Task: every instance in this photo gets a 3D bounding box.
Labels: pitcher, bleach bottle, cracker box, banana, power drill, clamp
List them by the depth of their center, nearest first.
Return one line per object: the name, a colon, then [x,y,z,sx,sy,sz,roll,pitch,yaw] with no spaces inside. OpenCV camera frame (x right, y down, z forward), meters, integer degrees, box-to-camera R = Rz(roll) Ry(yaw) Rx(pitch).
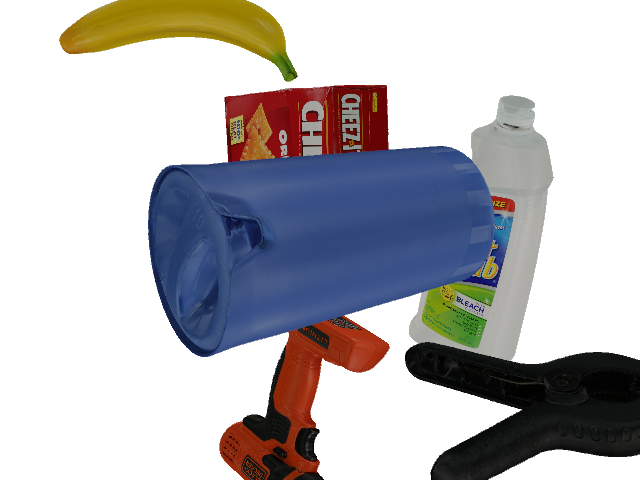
clamp: [0.133,0.101,0.610,0.171,0.039,0.120,-1,36,7]
pitcher: [-0.001,-0.001,0.794,0.242,0.145,0.149,-10,36,-30]
banana: [-0.114,-0.177,0.888,0.198,0.069,0.037,6,-34,0]
bleach bottle: [0.145,-0.009,0.942,0.103,0.251,0.067,27,36,33]
power drill: [-0.006,0.163,0.966,0.057,0.188,0.185,12,13,-46]
cracker box: [-0.019,-0.068,1.062,0.072,0.164,0.214,-6,7,-31]
